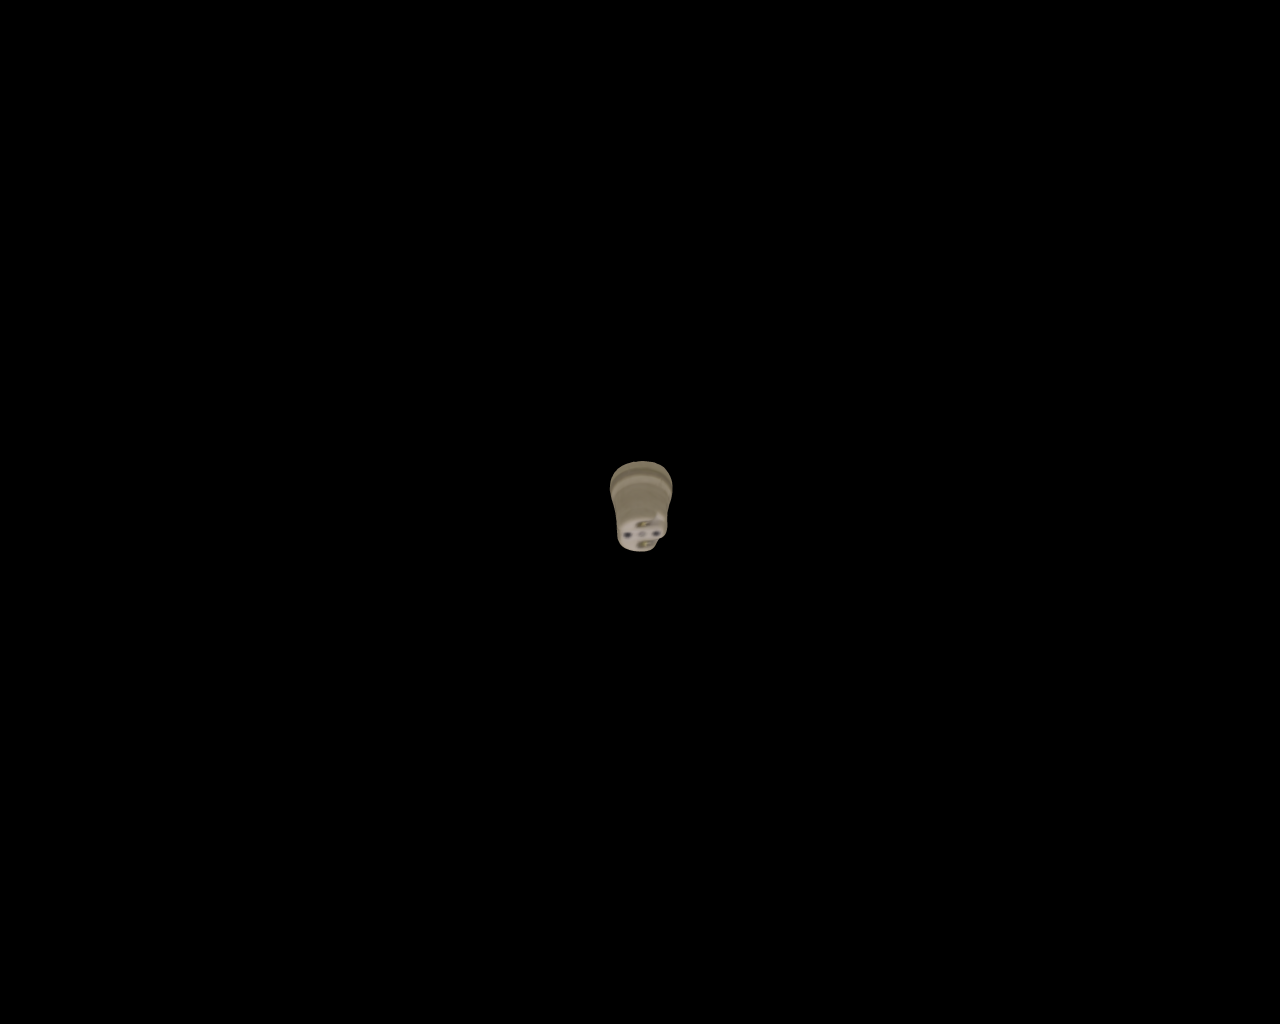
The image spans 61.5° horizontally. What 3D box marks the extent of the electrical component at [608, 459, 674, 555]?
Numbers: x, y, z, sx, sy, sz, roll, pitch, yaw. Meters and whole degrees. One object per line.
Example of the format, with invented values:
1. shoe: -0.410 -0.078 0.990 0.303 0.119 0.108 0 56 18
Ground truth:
1. electrical component: 0.001 -0.003 0.650 0.040 0.046 0.040 0 -43 0
